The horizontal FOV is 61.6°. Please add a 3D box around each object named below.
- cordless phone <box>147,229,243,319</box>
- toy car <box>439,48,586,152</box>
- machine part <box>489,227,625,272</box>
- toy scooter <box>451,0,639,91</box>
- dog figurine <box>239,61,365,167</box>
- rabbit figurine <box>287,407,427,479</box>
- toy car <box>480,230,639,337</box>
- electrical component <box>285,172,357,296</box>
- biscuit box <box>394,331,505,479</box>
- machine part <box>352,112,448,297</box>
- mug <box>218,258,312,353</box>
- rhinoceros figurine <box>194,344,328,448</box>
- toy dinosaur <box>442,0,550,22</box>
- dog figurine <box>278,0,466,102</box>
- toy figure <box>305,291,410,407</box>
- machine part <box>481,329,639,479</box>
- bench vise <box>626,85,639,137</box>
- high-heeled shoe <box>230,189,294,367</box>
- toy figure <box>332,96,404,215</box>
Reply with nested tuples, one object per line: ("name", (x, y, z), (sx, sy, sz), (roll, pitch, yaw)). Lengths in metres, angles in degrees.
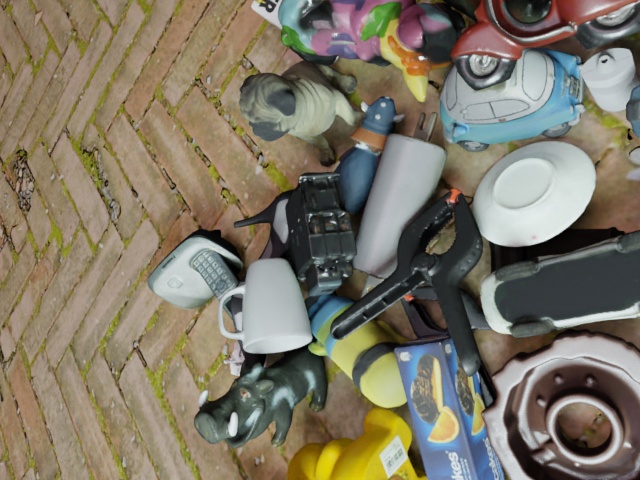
("cordless phone", (-0.165, 0.087, 0.831), (0.146, 0.088, 0.184), (-40, 80, 24))
("toy car", (0.195, -0.160, 0.583), (0.162, 0.103, 0.109), (5, 86, 39))
("machine part", (0.243, 0.012, 0.558), (0.139, 0.039, 0.084), (-1, 76, 38))
("toy scooter", (0.198, -0.224, 0.477), (0.184, 0.075, 0.135), (-14, 100, 29))
("dog figurine", (-0.041, -0.198, 0.709), (0.121, 0.190, 0.172), (-50, 56, 19))
("rabbit figurine", (0.022, 0.283, 0.612), (0.173, 0.162, 0.121), (-12, 112, 50))
("toy car", (0.246, 0.041, 0.495), (0.202, 0.056, 0.073), (-20, 76, 37))
("electrical component", (-0.001, -0.002, 0.657), (0.115, 0.058, 0.134), (120, 142, -68))
("biscuit box", (0.140, 0.201, 0.561), (0.063, 0.059, 0.202), (-20, 81, 40))
("machine part", (0.093, -0.037, 0.652), (0.079, 0.079, 0.243), (21, 96, 37))
("mug", (-0.070, 0.078, 0.657), (0.080, 0.110, 0.107), (111, 154, -61))
("rhinoceros figurine", (-0.065, 0.194, 0.666), (0.073, 0.190, 0.112), (30, 127, 36))
("toy dinosaur", (0.244, -0.285, 0.566), (0.405, 0.131, 0.192), (-6, 78, 42))
("dog figurine", (0.058, -0.242, 0.634), (0.192, 0.108, 0.219), (-17, 44, -5))
("toy figure", (0.044, 0.128, 0.653), (0.180, 0.089, 0.082), (42, 115, 31))
("machine part", (0.246, 0.172, 0.502), (0.180, 0.056, 0.179), (-1, 87, 28))
("bench vise", (0.377, -0.082, 0.409), (0.241, 0.129, 0.223), (5, 93, 55))
("high-heeled shoe", (-0.045, 0.051, 0.736), (0.145, 0.086, 0.248), (-10, 75, 8))
("toy figure", (0.059, -0.111, 0.701), (0.058, 0.064, 0.154), (-130, 63, -76))
